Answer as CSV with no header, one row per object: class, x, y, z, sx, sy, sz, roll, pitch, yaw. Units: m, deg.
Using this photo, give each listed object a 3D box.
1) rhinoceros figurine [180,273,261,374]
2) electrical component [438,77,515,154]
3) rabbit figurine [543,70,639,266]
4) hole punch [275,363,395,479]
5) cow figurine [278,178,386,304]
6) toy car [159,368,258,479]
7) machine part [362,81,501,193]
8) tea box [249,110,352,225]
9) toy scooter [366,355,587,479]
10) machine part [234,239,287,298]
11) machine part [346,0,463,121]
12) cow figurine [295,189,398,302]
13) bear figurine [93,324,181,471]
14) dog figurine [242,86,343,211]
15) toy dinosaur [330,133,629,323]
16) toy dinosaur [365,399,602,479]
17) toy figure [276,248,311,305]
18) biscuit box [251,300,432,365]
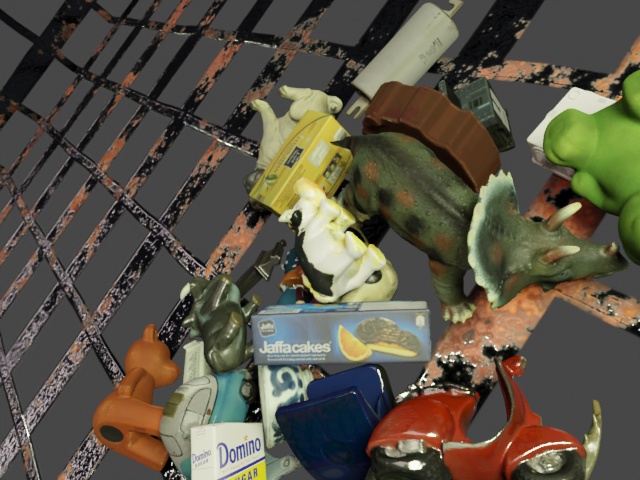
rhinoceros figurine,-0.143,0.111,0.767,0.112,0.073,0.190,-49,37,9
electrical component,0.198,-0.164,0.679,0.048,0.119,0.075,-22,48,31
rabbit figurine,0.288,-0.038,0.484,0.121,0.159,0.170,-22,41,31
hole punch,0.026,0.206,0.581,0.142,0.092,0.116,-24,80,23
cow figurine,-0.001,-0.002,0.670,0.098,0.068,0.167,-47,48,14
toy car,-0.158,0.242,0.723,0.109,0.103,0.161,-13,54,52
machine part,0.135,-0.120,0.668,0.180,0.179,0.056,29,82,48
tea box,-0.020,-0.107,0.851,0.169,0.098,0.068,-55,42,-4
toy scooter,0.135,0.162,0.483,0.184,0.075,0.135,-8,38,25
machine part,-0.106,0.058,0.846,0.139,0.039,0.084,-43,18,19
machine part,0.134,-0.282,0.847,0.243,0.079,0.079,-45,42,7
cow figurine,0.034,0.017,0.728,0.127,0.085,0.195,-47,45,5
bear figurine,-0.265,0.236,0.845,0.196,0.132,0.120,-71,-1,-61
dog figurine,-0.043,-0.146,0.912,0.172,0.121,0.190,-14,69,39
toy dinosaur,0.110,-0.048,0.590,0.131,0.192,0.405,-40,59,-14
toy dinosaur,0.075,0.312,0.482,0.471,0.105,0.199,-31,41,8
toy figure,-0.037,0.081,0.769,0.064,0.057,0.154,-12,51,28
biscuit box,0.025,0.106,0.618,0.203,0.059,0.062,-3,93,9
